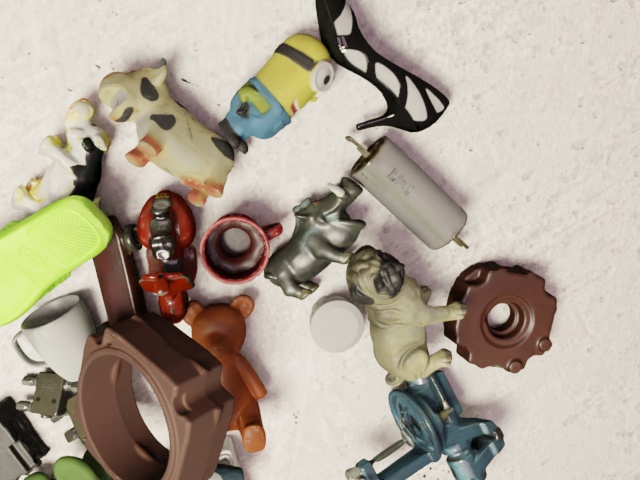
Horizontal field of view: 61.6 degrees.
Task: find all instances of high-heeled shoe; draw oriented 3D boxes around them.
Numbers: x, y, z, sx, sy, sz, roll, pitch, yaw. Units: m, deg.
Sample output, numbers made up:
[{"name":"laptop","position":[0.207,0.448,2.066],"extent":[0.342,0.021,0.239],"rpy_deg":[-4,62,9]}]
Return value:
[{"name":"high-heeled shoe","position":[0.087,-0.261,0.734],"extent":[0.145,0.086,0.248],"rpy_deg":[-21,107,-8]}]

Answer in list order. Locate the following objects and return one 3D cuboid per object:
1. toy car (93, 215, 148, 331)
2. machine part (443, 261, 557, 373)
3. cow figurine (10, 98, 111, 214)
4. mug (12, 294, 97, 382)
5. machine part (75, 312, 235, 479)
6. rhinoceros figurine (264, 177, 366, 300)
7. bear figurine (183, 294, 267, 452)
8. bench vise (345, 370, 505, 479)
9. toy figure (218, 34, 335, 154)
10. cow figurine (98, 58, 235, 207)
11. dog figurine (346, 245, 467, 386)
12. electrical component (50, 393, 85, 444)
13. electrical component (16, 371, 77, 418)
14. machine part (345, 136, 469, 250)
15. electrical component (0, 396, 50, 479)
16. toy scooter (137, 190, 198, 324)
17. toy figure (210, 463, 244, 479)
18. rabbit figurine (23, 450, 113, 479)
[{"name":"toy car","position":[-0.278,0.064,0.755],"extent":[0.089,0.053,0.202],"rpy_deg":[-8,100,14]},{"name":"machine part","position":[0.282,0.120,0.841],"extent":[0.179,0.056,0.179],"rpy_deg":[-1,99,-7]},{"name":"cow figurine","position":[-0.323,-0.097,0.711],"extent":[0.098,0.068,0.167],"rpy_deg":[31,98,-18]},{"name":"mug","position":[-0.360,0.147,0.745],"extent":[0.109,0.081,0.107],"rpy_deg":[-25,113,-8]},{"name":"machine part","position":[-0.216,0.211,0.677],"extent":[0.202,0.087,0.200],"rpy_deg":[29,113,25]},{"name":"rhinoceros figurine","position":[-0.002,-0.002,0.770],"extent":[0.112,0.073,0.190],"rpy_deg":[42,102,9]},{"name":"bear figurine","position":[-0.138,0.185,0.760],"extent":[0.120,0.132,0.195],"rpy_deg":[-3,107,-5]},{"name":"bench vise","position":[0.152,0.318,0.817],"extent":[0.241,0.129,0.223],"rpy_deg":[-25,96,-21]},{"name":"toy figure","position":[-0.060,-0.198,0.723],"extent":[0.180,0.082,0.089],"rpy_deg":[-38,105,3]},{"name":"cow figurine","position":[-0.196,-0.147,0.703],"extent":[0.194,0.085,0.127],"rpy_deg":[36,54,-24]},{"name":"dog figurine","position":[0.089,0.111,0.749],"extent":[0.190,0.121,0.172],"rpy_deg":[25,79,-35]},{"name":"electrical component","position":[-0.333,0.258,0.790],"extent":[0.102,0.045,0.078],"rpy_deg":[-38,75,-2]},{"name":"electrical component","position":[-0.385,0.222,0.769],"extent":[0.094,0.021,0.063],"rpy_deg":[4,76,6]},{"name":"machine part","position":[0.128,-0.066,0.773],"extent":[0.243,0.079,0.079],"rpy_deg":[42,93,-13]},{"name":"electrical component","position":[-0.479,0.292,0.767],"extent":[0.115,0.058,0.134],"rpy_deg":[-31,104,-3]},{"name":"toy scooter","position":[-0.201,0.020,0.701],"extent":[0.075,0.135,0.183],"rpy_deg":[-5,87,-7]},{"name":"toy figure","position":[-0.185,0.350,0.759],"extent":[0.154,0.064,0.057],"rpy_deg":[-1,123,-11]},{"name":"rabbit figurine","position":[-0.340,0.384,0.775],"extent":[0.170,0.121,0.159],"rpy_deg":[-8,80,8]}]
